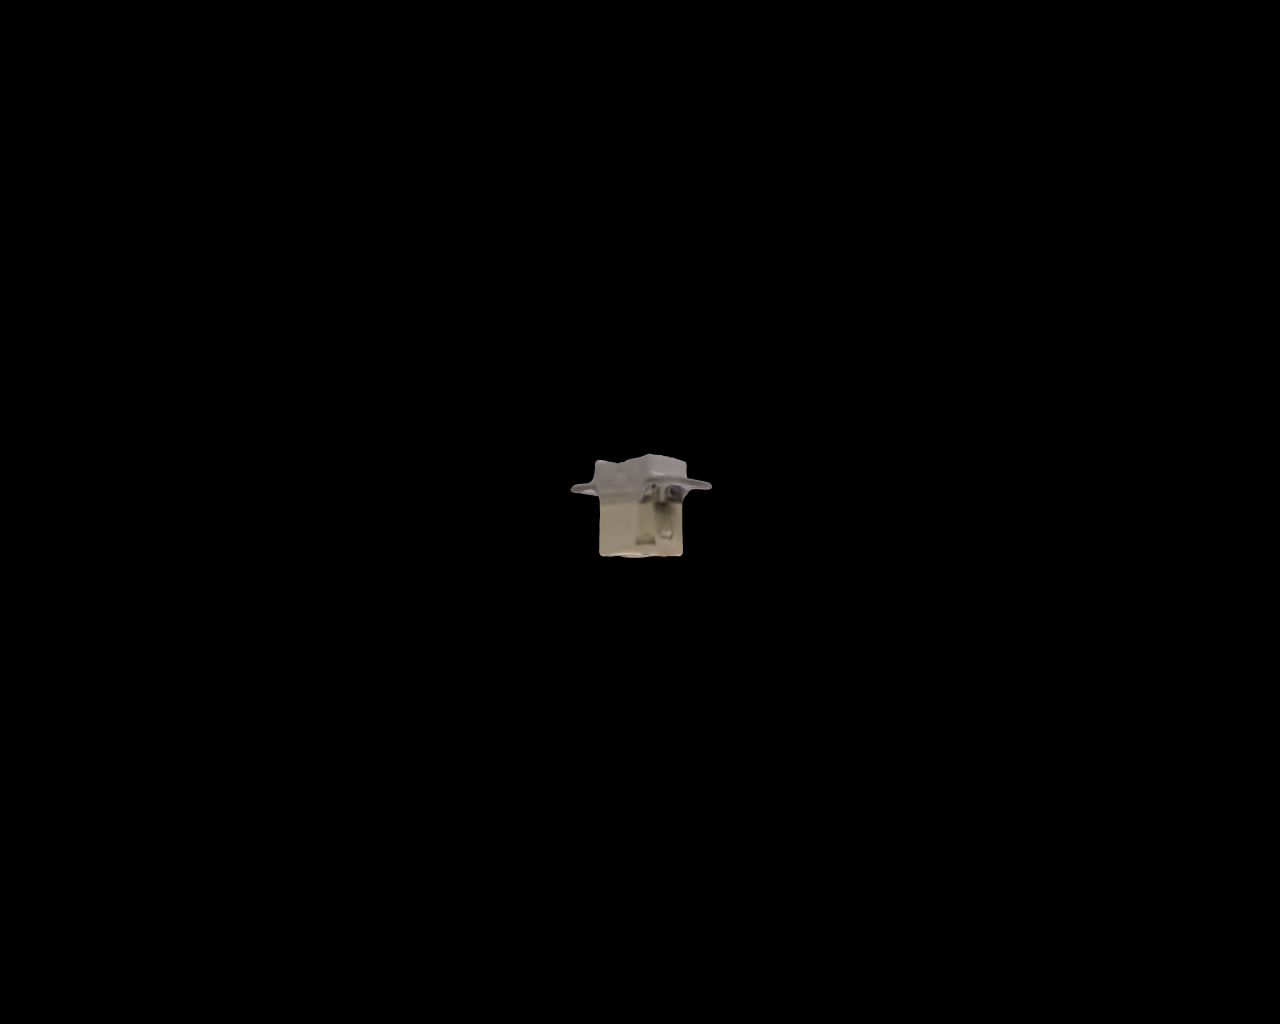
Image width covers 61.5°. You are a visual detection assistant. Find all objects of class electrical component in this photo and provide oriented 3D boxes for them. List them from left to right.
[{"bbox_3d":[0.001,-0.003,0.650,0.081,0.063,0.042,-5,-8,40],"label":"electrical component"}]
